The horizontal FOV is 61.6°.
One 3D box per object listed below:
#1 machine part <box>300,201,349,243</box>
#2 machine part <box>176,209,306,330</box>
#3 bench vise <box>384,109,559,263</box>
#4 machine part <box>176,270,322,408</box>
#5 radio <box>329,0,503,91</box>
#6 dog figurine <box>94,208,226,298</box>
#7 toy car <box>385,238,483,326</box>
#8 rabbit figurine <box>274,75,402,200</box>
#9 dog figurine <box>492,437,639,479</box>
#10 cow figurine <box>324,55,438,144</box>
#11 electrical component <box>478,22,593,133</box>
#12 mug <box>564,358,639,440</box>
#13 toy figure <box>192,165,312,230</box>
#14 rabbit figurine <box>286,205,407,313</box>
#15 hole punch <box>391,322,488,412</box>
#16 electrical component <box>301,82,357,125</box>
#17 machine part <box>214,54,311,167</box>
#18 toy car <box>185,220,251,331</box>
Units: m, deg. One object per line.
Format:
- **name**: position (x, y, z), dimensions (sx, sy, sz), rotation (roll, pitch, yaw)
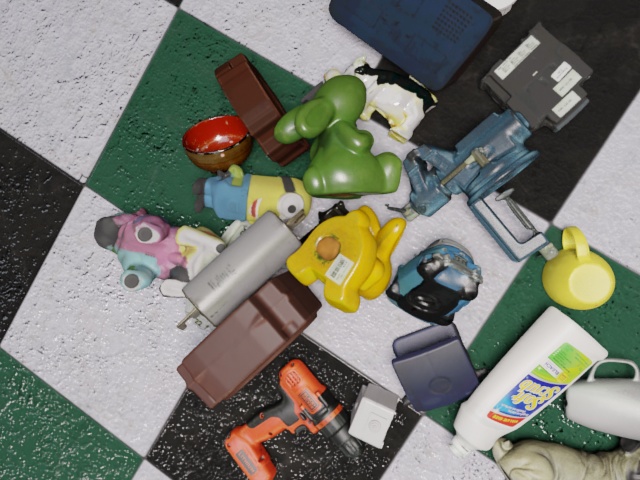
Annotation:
- **machine part**: position (-0.002, -0.003, 0.843), dimensions (0.139, 0.084, 0.039), rotation (-33, 45, 17)
- **machine part**: position (-0.110, 0.040, 0.767), dimensions (0.243, 0.079, 0.079), rotation (-42, 82, -11)
- **bench vise**: position (0.235, -0.057, 0.769), dimensions (0.223, 0.129, 0.240), rotation (-39, 79, 13)
- **machine part**: position (-0.098, 0.144, 0.800), dimensions (0.201, 0.201, 0.087), rotation (-45, 85, 9)
- **radio**: position (0.133, -0.330, 0.786), dimensions (0.230, 0.073, 0.131), rotation (39, 124, 10)
- **dog figurine**: position (-0.258, 0.009, 0.860), dimensions (0.191, 0.219, 0.108), rotation (10, 98, -26)
- **toy car**: position (0.172, 0.049, 0.785), dimensions (0.109, 0.161, 0.103), rotation (27, 55, -1)
- **rabbit figurine**: position (0.018, -0.144, 0.745), dimensions (0.159, 0.121, 0.170), rotation (-1, 88, -31)
- **dog figurine**: position (0.368, 0.317, 0.767), dimensions (0.190, 0.121, 0.172), rotation (-37, 87, -4)
- **cow figurine**: position (0.091, -0.229, 0.820), dimensions (0.167, 0.068, 0.098), rotation (37, 93, 6)
- **electrical component**: position (0.317, -0.222, 0.777), dimensions (0.115, 0.058, 0.134), rotation (-43, 83, 12)
- **mug**: position (0.403, 0.221, 0.756), dimensions (0.107, 0.081, 0.109), rotation (0, 96, 21)
- **toy figure**: position (-0.102, -0.068, 0.839), dimensions (0.180, 0.082, 0.089), rotation (8, 59, -2)
- **rabbit figurine**: position (0.054, 0.027, 0.792), dimensions (0.122, 0.173, 0.162), rotation (21, 80, 36)
- **hole punch**: position (0.173, 0.195, 0.803), dimensions (0.142, 0.092, 0.115), rotation (-24, 90, 8)
- **electrical component**: position (0.026, -0.179, 0.832), dimensions (0.048, 0.075, 0.119), rotation (-39, 79, 11)
- **machine part**: position (-0.085, -0.194, 0.810), dimensions (0.056, 0.179, 0.179), rotation (-34, 84, 8)
- **toy car**: position (-0.154, 0.059, 0.885), dimensions (0.074, 0.056, 0.201), rotation (32, 97, 10)
